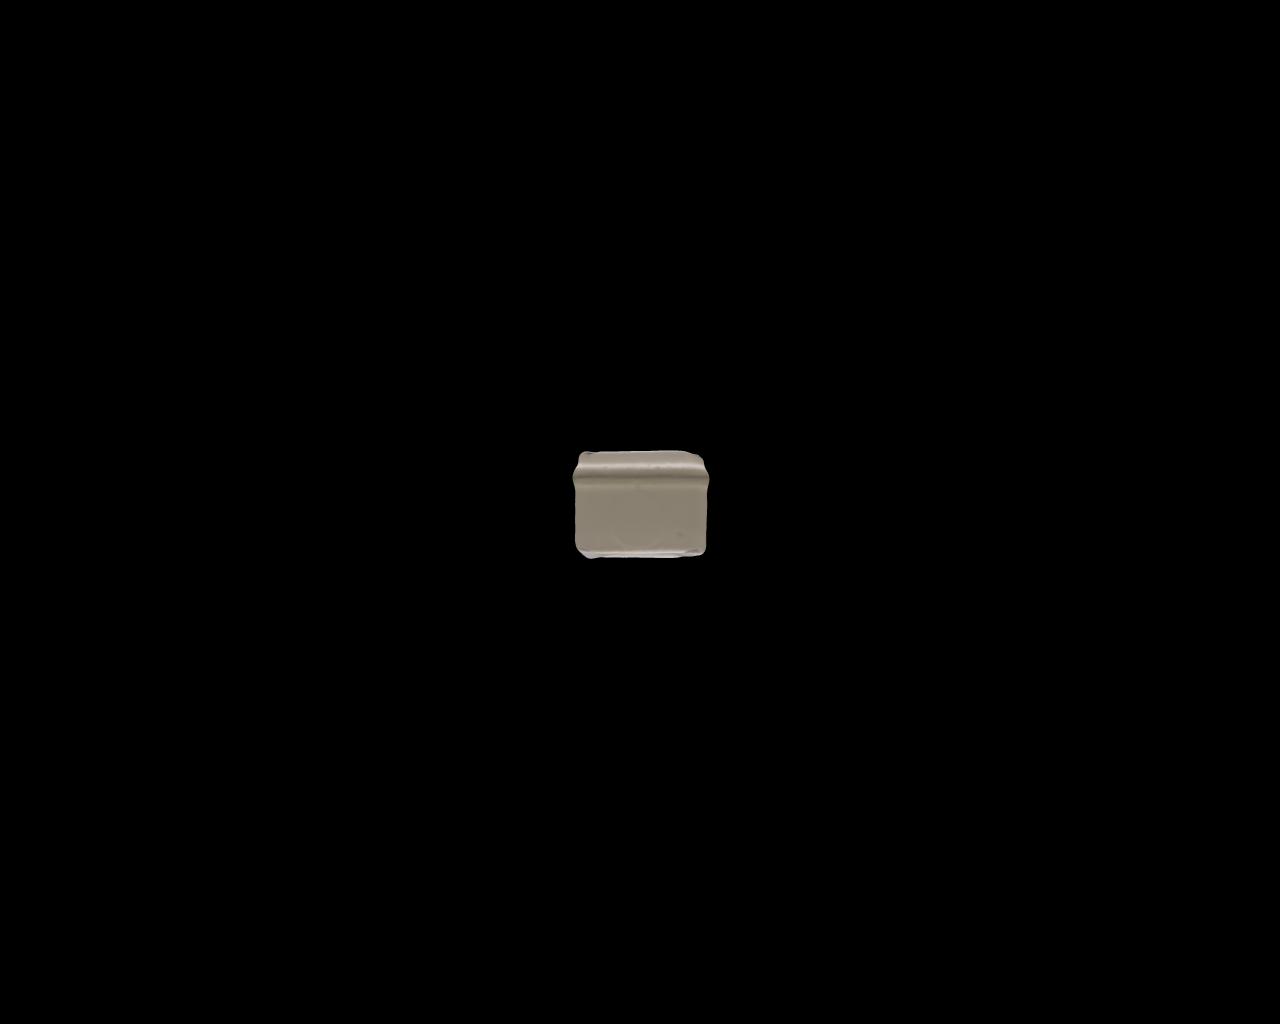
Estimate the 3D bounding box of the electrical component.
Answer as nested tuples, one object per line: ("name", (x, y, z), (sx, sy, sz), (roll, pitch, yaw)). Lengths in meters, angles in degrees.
("electrical component", (0.001, -0.003, 0.650), (0.078, 0.057, 0.113), (0, -4, 0))
